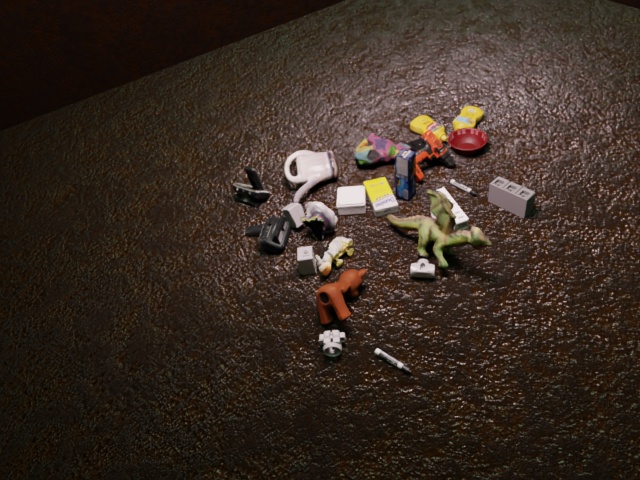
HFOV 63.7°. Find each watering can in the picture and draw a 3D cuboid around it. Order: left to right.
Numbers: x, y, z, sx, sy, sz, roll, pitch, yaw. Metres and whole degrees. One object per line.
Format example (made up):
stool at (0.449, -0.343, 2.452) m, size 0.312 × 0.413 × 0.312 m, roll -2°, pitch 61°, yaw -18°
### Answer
watering can at (-0.030, -0.270, 2.118) m, size 0.224 × 0.101 × 0.356 m, roll -11°, pitch 43°, yaw -1°

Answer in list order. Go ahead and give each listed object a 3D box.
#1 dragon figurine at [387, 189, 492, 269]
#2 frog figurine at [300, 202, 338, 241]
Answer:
dragon figurine at (0.380, -0.063, 1.710) m, size 0.123 × 0.237 × 0.416 m, roll -24°, pitch 46°, yaw -35°
frog figurine at (0.006, -0.097, 1.932) m, size 0.137 × 0.120 × 0.163 m, roll 30°, pitch 40°, yaw -5°
